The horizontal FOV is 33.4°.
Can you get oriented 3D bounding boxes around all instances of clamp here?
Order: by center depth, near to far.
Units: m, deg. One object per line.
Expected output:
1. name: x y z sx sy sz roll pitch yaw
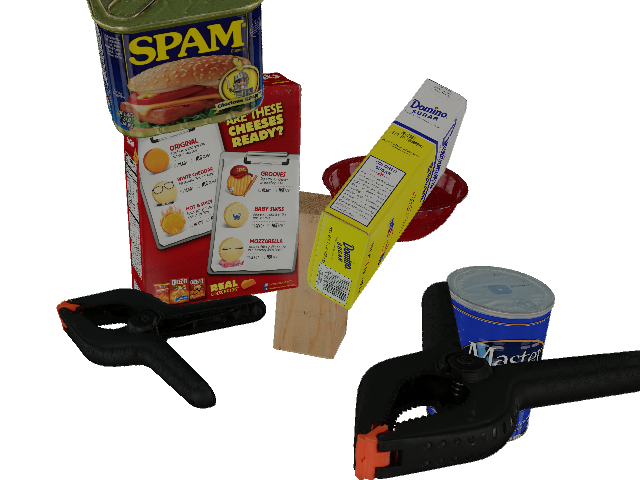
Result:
1. clamp: 0.081 0.083 0.649 0.209 0.036 0.165 -20 31 -41
2. clamp: -0.132 0.071 0.881 0.172 0.039 0.120 18 38 22

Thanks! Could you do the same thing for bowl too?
1. bowl: 0.080 -0.042 1.188 0.162 0.055 0.162 4 25 -2

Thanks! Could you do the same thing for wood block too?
1. wood block: -0.007 0.047 1.479 0.090 0.206 0.090 9 22 10

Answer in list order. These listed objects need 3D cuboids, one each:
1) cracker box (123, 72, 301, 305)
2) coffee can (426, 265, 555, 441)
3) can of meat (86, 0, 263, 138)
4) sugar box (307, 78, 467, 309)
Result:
1. cracker box: -0.106 -0.050 1.047 0.164 0.214 0.072 -8 23 -21
2. coffee can: 0.162 0.109 1.031 0.103 0.140 0.103 5 22 -2
3. can of meat: -0.084 -0.115 0.645 0.102 0.084 0.057 -13 47 -14
4. sugar box: 0.054 -0.038 0.828 0.048 0.176 0.093 30 -37 13
